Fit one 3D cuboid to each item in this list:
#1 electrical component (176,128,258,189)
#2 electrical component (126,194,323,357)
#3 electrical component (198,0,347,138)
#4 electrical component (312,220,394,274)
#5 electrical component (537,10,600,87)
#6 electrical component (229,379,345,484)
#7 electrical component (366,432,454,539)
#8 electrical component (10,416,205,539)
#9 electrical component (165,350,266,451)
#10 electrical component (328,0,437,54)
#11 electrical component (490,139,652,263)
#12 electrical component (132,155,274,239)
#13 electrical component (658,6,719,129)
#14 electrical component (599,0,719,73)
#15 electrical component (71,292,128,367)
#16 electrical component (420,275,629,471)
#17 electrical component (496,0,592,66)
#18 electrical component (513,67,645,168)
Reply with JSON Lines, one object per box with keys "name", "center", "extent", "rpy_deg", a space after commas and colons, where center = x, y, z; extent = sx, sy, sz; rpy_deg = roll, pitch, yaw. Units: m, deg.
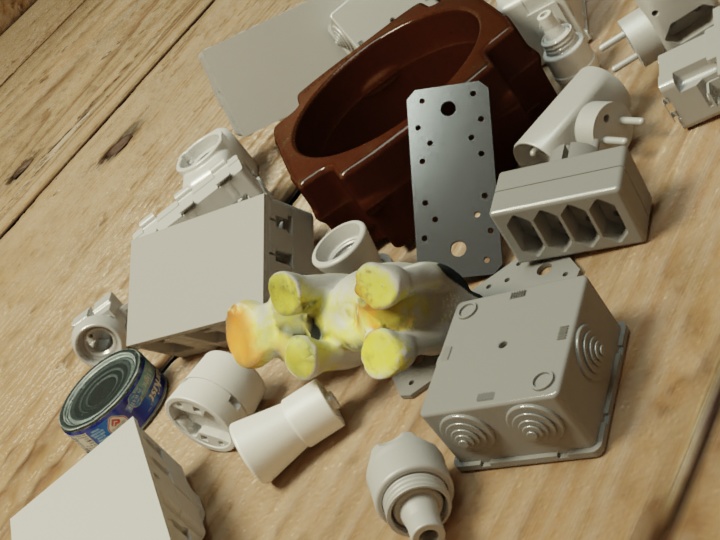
{"name": "electrical component", "center": [-0.137, -0.093, 1.037], "extent": [0.054, 0.059, 0.095], "rpy_deg": [-32, 29, 13]}
{"name": "electrical component", "center": [-0.105, 0.009, 0.824], "extent": [0.150, 0.062, 0.089], "rpy_deg": [-15, 68, 37]}
{"name": "electrical component", "center": [-0.069, -0.200, 1.037], "extent": [0.150, 0.089, 0.062], "rpy_deg": [-27, 13, -9]}
{"name": "electrical component", "center": [0.000, 0.000, 0.746], "extent": [0.045, 0.055, 0.045], "rpy_deg": [-29, 30, 18]}
{"name": "electrical component", "center": [0.151, -0.166, 0.801], "extent": [0.035, 0.061, 0.035], "rpy_deg": [-29, 30, 19]}
{"name": "electrical component", "center": [-0.043, 0.098, 0.671], "extent": [0.065, 0.044, 0.044], "rpy_deg": [-33, 29, 1]}
{"name": "electrical component", "center": [0.028, 0.117, 0.557], "extent": [0.043, 0.043, 0.062], "rpy_deg": [-35, 30, 8]}
{"name": "electrical component", "center": [-0.144, 0.183, 0.645], "extent": [0.105, 0.060, 0.186], "rpy_deg": [-40, 28, -2]}
{"name": "electrical component", "center": [-0.097, 0.088, 0.735], "extent": [0.055, 0.055, 0.047], "rpy_deg": [-9, 37, 43]}
{"name": "electrical component", "center": [0.030, -0.222, 0.985], "extent": [0.100, 0.099, 0.048], "rpy_deg": [-40, -2, -2]}
{"name": "electrical component", "center": [0.132, -0.053, 0.661], "extent": [0.083, 0.047, 0.075], "rpy_deg": [-10, 44, 32]}
{"name": "electrical component", "center": [-0.138, -0.041, 0.958], "extent": [0.121, 0.063, 0.078], "rpy_deg": [-37, 28, 3]}
{"name": "electrical component", "center": [0.224, -0.124, 0.679], "extent": [0.064, 0.042, 0.081], "rpy_deg": [-25, 31, 32]}
{"name": "electrical component", "center": [0.200, -0.163, 0.723], "extent": [0.079, 0.077, 0.043], "rpy_deg": [-31, 30, 16]}
{"name": "electrical component", "center": [-0.226, 0.055, 0.943], "extent": [0.066, 0.048, 0.055], "rpy_deg": [-35, 21, 8]}
{"name": "electrical component", "center": [0.087, 0.054, 0.573], "extent": [0.100, 0.048, 0.099], "rpy_deg": [-15, 37, 37]}
{"name": "electrical component", "center": [0.145, -0.210, 0.872], "extent": [0.061, 0.061, 0.096], "rpy_deg": [-24, 31, 25]}
{"name": "electrical component", "center": [0.154, -0.094, 0.714], "extent": [0.077, 0.043, 0.079], "rpy_deg": [-48, 30, -17]}
